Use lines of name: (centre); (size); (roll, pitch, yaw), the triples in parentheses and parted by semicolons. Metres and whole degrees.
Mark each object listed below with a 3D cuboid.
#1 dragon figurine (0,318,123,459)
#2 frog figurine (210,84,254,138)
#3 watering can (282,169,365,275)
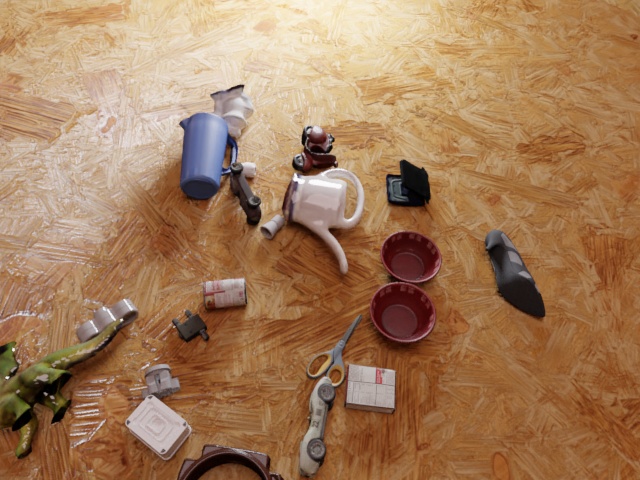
dragon figurine: (-0.635, 0.292, 1.098); (0.244, 0.418, 0.119); (22, -33, 23)
frog figurine: (-0.276, -0.400, 1.649); (0.138, 0.160, 0.121); (-15, -5, -26)
watering can: (0.004, -0.071, 1.402); (0.224, 0.356, 0.101); (8, -37, 4)
